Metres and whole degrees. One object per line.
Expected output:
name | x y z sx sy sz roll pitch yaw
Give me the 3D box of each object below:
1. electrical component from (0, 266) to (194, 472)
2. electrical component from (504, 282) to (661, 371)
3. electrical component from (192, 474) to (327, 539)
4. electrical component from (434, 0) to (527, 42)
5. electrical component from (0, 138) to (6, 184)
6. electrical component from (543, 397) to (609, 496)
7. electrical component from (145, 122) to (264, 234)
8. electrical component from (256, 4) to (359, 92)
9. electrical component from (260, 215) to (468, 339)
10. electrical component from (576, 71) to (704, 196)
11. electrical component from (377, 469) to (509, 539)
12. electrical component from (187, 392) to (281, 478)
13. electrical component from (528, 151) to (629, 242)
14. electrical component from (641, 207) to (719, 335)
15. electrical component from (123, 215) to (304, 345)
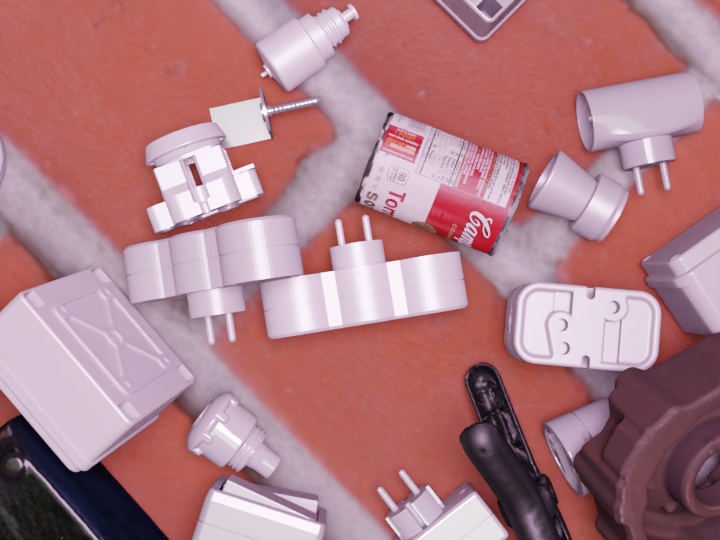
electrical component | -0.177 0.061 0.697 0.056 0.109 0.108 -41 89 16
electrical component | 0.149 0.039 0.731 0.095 0.059 0.053 5 87 -1
electrical component | -0.060 0.177 0.721 0.096 0.061 0.061 18 87 0
electrical component | 0.085 -0.236 0.744 0.109 0.056 0.108 45 88 1
electrical component | -0.289 -0.077 0.734 0.080 0.051 0.080 0 87 -1
electrical component | 0.158 0.119 0.731 0.047 0.055 0.055 -25 88 -6
electrical component | -0.112 -0.065 0.733 0.078 0.058 0.057 -21 91 -2
electrical component | -0.036 -0.158 0.747 0.078 0.040 0.040 -35 88 -2
electrical component | 0.000 0.000 0.734 0.138 0.052 0.073 -9 88 -1
electrical component | 0.197 -0.092 0.746 0.077 0.043 0.079 -11 88 -1
electrical component | 0.043 0.172 0.730 0.083 0.047 0.075 -38 89 -2
electrical component | -0.083 0.117 0.733 0.062 0.048 0.048 37 87 -6
electrical component | 0.151 -0.050 0.743 0.055 0.045 0.045 29 87 0
electrical component | 0.257 -0.011 0.726 0.113 0.078 0.057 -35 91 -2
electrical component | -0.096 0.012 0.706 0.138 0.052 0.073 -10 87 36
